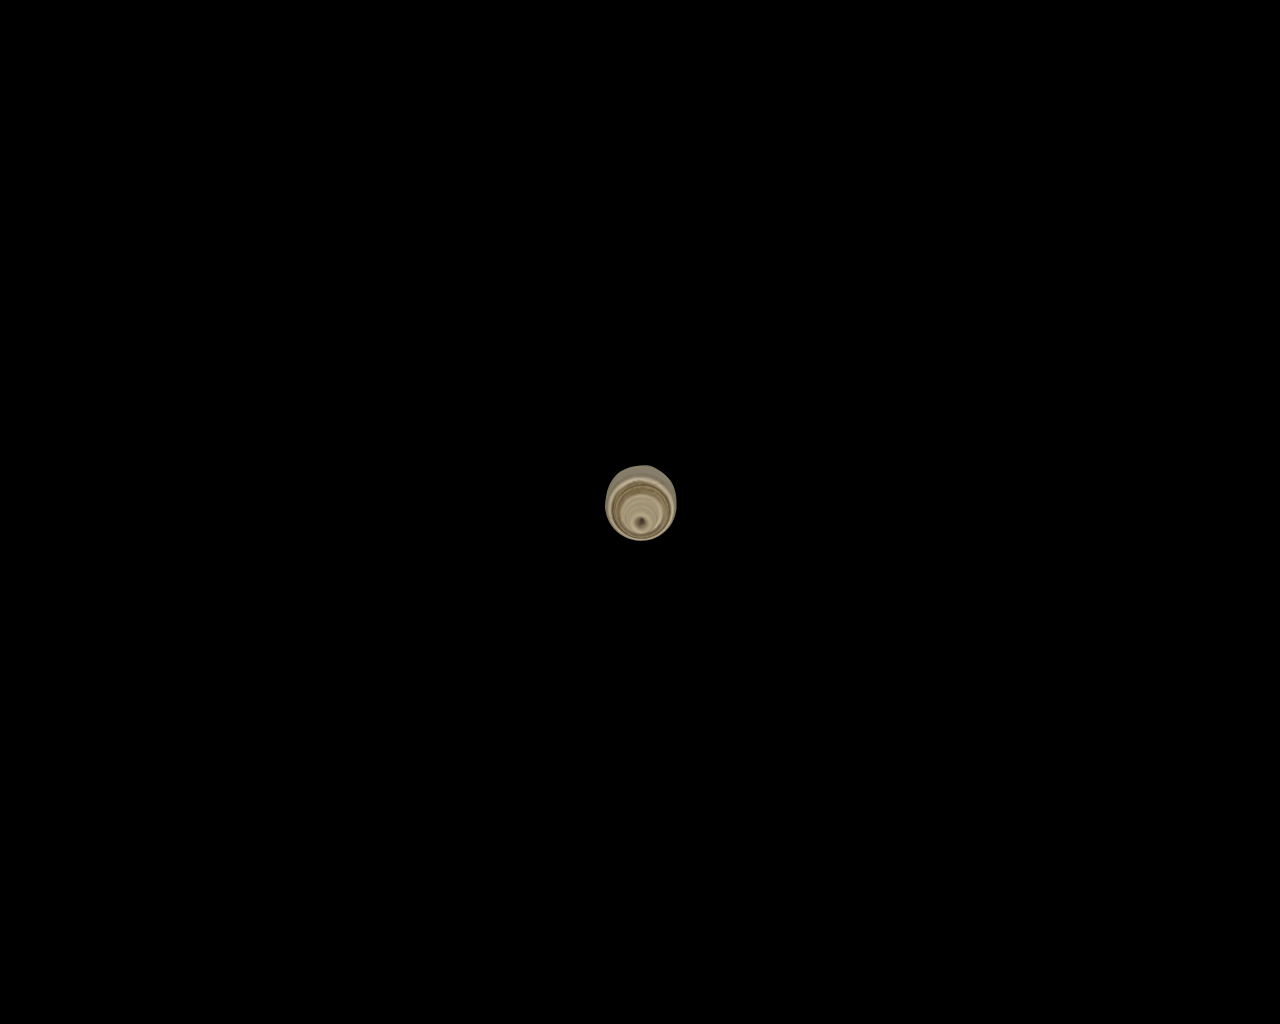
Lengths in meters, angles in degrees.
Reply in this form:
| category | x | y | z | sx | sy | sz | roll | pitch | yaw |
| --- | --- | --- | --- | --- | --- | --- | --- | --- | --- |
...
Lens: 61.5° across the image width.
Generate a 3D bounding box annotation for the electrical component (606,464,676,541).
| category | x | y | z | sx | sy | sz | roll | pitch | yaw |
| --- | --- | --- | --- | --- | --- | --- | --- | --- | --- |
| electrical component | 0.001 | -0.003 | 0.650 | 0.043 | 0.043 | 0.062 | 0 | 17 | 0 |
